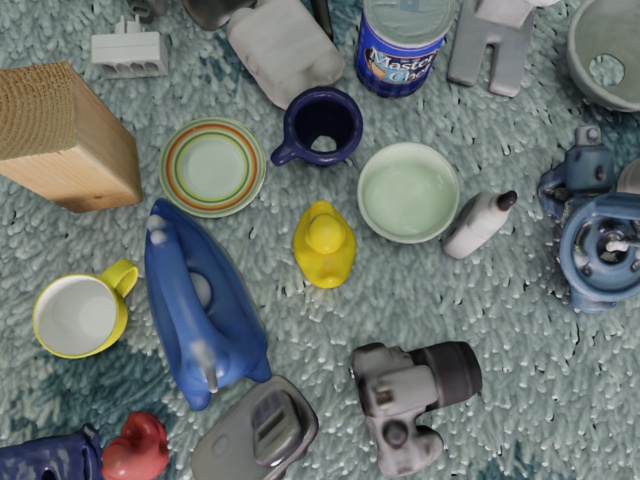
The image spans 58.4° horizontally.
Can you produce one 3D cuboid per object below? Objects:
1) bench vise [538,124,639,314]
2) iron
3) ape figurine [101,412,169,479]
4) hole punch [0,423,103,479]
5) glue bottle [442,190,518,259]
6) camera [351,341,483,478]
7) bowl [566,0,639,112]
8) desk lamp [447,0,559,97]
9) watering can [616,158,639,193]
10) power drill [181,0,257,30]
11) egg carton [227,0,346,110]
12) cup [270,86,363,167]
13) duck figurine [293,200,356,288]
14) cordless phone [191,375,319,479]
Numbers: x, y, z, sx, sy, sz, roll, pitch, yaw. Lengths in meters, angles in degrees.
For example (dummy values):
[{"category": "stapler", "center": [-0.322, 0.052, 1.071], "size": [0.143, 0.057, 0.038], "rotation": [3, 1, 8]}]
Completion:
[{"category": "bench vise", "center": [0.307, -0.028, 0.618], "size": [0.121, 0.219, 0.207], "rotation": [-23, 81, -5]}, {"category": "iron", "center": [-0.147, 0.054, 0.630], "size": [0.118, 0.141, 0.258], "rotation": [-24, 82, -5]}, {"category": "ape figurine", "center": [-0.206, 0.232, 0.622], "size": [0.078, 0.092, 0.076], "rotation": [-36, 83, -7]}, {"category": "hole punch", "center": [-0.291, 0.263, 0.614], "size": [0.101, 0.091, 0.109], "rotation": [-9, 80, -3]}, {"category": "glue bottle", "center": [0.184, -0.026, 0.638], "size": [0.037, 0.173, 0.078], "rotation": [32, 81, 4]}, {"category": "camera", "center": [0.114, 0.175, 0.637], "size": [0.137, 0.101, 0.143], "rotation": [-15, 81, -4]}, {"category": "bowl", "center": [0.384, -0.232, 0.730], "size": [0.167, 0.075, 0.167], "rotation": [0, 80, -2]}, {"category": "desk lamp", "center": [0.241, -0.310, 0.669], "size": [0.118, 0.213, 0.203], "rotation": [13, 80, 1]}, {"category": "watering can", "center": [0.432, -0.083, 0.644], "size": [0.101, 0.194, 0.173], "rotation": [4, 80, -1]}, {"category": "power drill", "center": [-0.134, -0.343, 0.665], "size": [0.230, 0.208, 0.075], "rotation": [-38, 83, -7]}, {"category": "egg carton", "center": [-0.045, -0.240, 0.721], "size": [0.107, 0.069, 0.150], "rotation": [-36, 83, -7]}, {"category": "cup", "center": [-0.007, -0.116, 0.687], "size": [0.118, 0.095, 0.091], "rotation": [-37, 83, -7]}, {"category": "duck figurine", "center": [0.006, 0.002, 0.671], "size": [0.077, 0.086, 0.104], "rotation": [-7, 80, -3]}, {"category": "cordless phone", "center": [-0.070, 0.215, 0.582], "size": [0.094, 0.185, 0.148], "rotation": [43, 82, 6]}]
